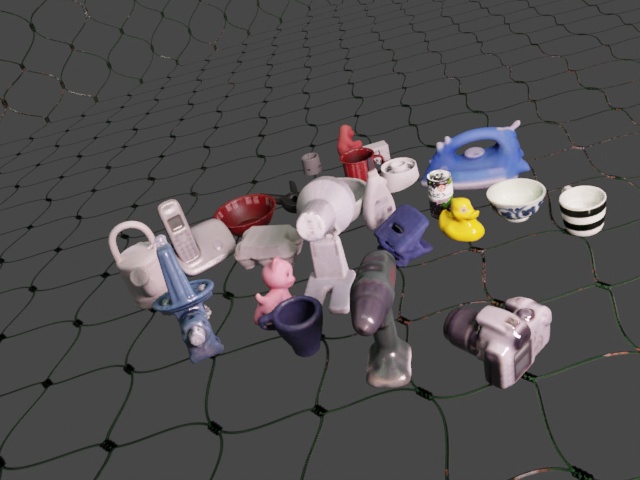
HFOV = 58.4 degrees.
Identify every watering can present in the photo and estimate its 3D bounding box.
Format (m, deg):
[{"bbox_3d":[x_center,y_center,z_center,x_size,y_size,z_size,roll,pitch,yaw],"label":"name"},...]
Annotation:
[{"bbox_3d":[-0.381,0.049,1.227,0.101,0.194,0.172,-32,37,-27],"label":"watering can"}]

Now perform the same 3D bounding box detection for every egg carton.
[{"bbox_3d":[-0.115,0.016,1.293,0.150,0.069,0.107,-3,34,17],"label":"egg carton"}]

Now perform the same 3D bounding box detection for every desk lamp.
[{"bbox_3d":[0.010,0.004,1.129,0.117,0.214,0.203,-5,33,14],"label":"desk lamp"}]

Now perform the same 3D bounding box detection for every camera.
[{"bbox_3d":[0.278,0.142,0.921,0.143,0.101,0.136,-35,38,-30],"label":"camera"}]

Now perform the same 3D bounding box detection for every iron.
[{"bbox_3d":[0.367,-0.207,1.388,0.258,0.142,0.118,-7,33,11],"label":"iron"}]

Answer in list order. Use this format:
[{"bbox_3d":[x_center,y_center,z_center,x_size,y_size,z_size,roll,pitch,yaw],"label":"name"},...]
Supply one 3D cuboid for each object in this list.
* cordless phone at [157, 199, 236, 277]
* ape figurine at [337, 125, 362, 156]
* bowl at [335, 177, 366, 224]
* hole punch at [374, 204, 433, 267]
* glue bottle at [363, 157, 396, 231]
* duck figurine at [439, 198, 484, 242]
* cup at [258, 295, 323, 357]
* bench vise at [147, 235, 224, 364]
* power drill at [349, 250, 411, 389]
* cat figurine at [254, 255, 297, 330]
[{"bbox_3d":[-0.284,-0.022,1.309,0.148,0.185,0.093,-33,37,-27],"label":"cordless phone"},{"bbox_3d":[0.082,-0.293,1.676,0.076,0.092,0.077,-22,33,-13],"label":"ape figurine"},{"bbox_3d":[0.043,-0.081,1.379,0.167,0.075,0.167,-10,32,7],"label":"bowl"},{"bbox_3d":[0.173,-0.011,1.206,0.101,0.091,0.108,-25,34,-16],"label":"hole punch"},{"bbox_3d":[0.126,-0.108,1.297,0.078,0.173,0.037,-28,35,-21],"label":"glue bottle"},{"bbox_3d":[0.300,-0.052,1.226,0.078,0.086,0.104,-34,37,-28],"label":"duck figurine"},{"bbox_3d":[-0.045,0.163,1.017,0.117,0.095,0.091,-10,32,7],"label":"cup"},{"bbox_3d":[-0.243,0.103,1.067,0.122,0.220,0.206,-32,37,-27],"label":"bench vise"},{"bbox_3d":[0.095,0.130,0.907,0.075,0.209,0.229,-6,33,12],"label":"power drill"},{"bbox_3d":[-0.090,0.091,1.123,0.067,0.118,0.128,5,37,27],"label":"cat figurine"}]
